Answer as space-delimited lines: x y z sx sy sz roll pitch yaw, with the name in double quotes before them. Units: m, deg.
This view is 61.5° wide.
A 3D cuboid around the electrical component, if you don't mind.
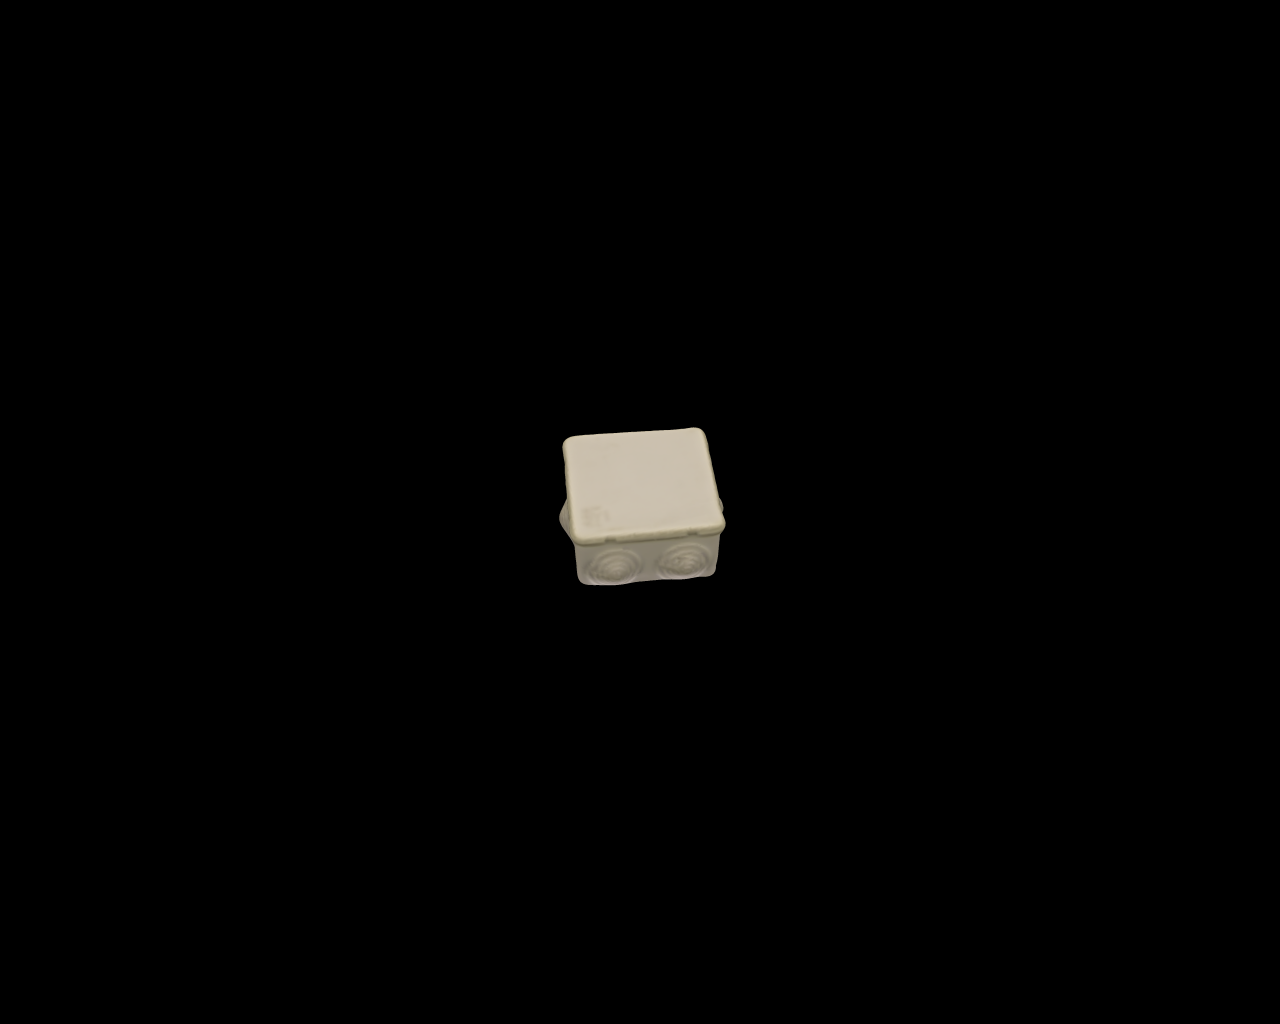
"electrical component" 0.001 -0.003 0.650 0.100 0.100 0.048 -4 -43 -4
